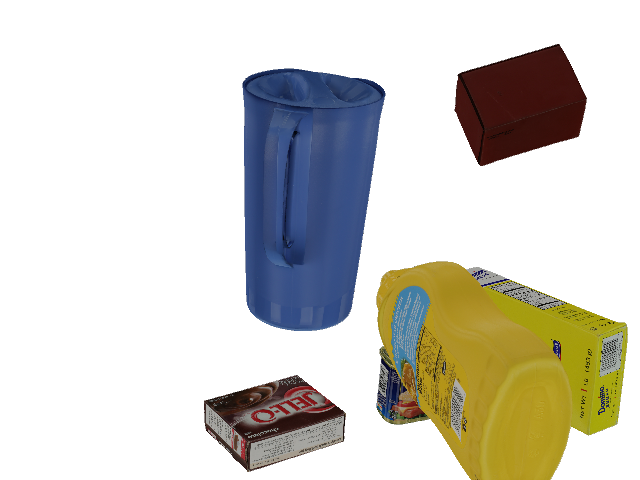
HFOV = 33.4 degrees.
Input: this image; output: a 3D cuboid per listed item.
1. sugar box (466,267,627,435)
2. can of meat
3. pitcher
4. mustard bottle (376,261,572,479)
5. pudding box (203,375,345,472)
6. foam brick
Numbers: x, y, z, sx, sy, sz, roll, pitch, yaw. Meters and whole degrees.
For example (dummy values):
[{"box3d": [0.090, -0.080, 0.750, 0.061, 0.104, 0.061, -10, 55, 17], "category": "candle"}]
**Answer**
[{"box3d": [0.183, 0.092, 0.938, 0.048, 0.093, 0.176, -12, 21, -38], "category": "sugar box"}, {"box3d": [0.121, 0.175, 1.322, 0.102, 0.084, 0.057, -6, 26, -21], "category": "can of meat"}, {"box3d": [-0.017, -0.035, 1.029, 0.149, 0.243, 0.145, -9, 27, -28], "category": "pitcher"}, {"box3d": [0.081, 0.067, 0.657, 0.058, 0.096, 0.192, -9, 27, -18], "category": "mustard bottle"}, {"box3d": [-0.045, 0.177, 1.047, 0.113, 0.039, 0.090, -14, 25, -30], "category": "pudding box"}, {"box3d": [0.142, -0.096, 0.760, 0.078, 0.051, 0.053, -16, -26, -4], "category": "foam brick"}]
